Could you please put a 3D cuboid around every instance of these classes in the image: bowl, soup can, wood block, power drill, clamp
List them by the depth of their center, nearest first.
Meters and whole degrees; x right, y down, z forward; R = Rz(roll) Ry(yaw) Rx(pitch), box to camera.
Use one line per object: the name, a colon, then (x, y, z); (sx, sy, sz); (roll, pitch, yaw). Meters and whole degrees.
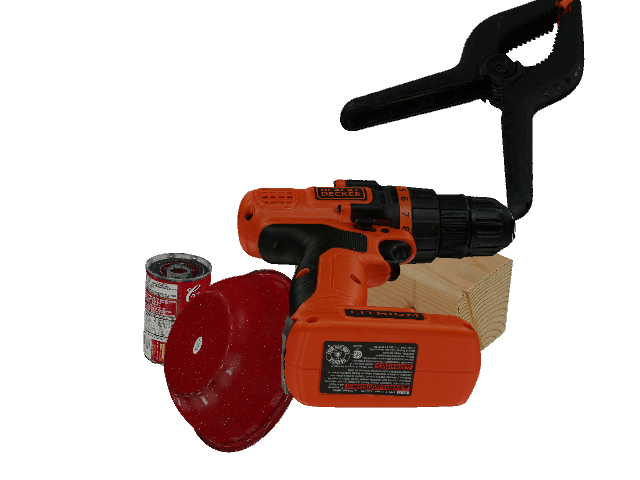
power drill: (0.042, 0.024, 0.645); (0.184, 0.057, 0.187); (-1, 28, -4)
clamp: (0.142, -0.112, 0.808); (0.165, 0.209, 0.036); (40, -21, 28)
bowl: (-0.083, 0.094, 0.898); (0.055, 0.162, 0.162); (23, -15, -38)
wood block: (0.078, 0.035, 1.072); (0.206, 0.091, 0.090); (26, 41, 35)
soup can: (-0.150, 0.073, 1.108); (0.068, 0.102, 0.068); (5, 21, -2)
